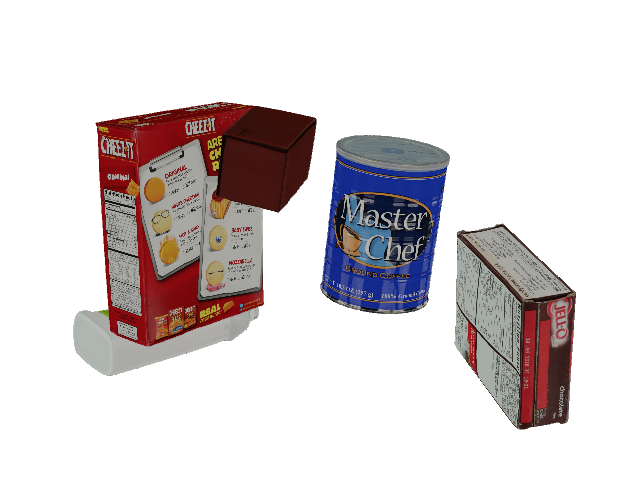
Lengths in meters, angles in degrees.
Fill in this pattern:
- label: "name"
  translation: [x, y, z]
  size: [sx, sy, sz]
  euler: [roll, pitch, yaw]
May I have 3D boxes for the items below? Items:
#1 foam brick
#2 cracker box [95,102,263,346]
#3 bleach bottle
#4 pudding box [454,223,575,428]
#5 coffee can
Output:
- label: "foam brick"
  translation: [-0.041, -0.064, 0.813]
  size: [0.053, 0.051, 0.078]
  euler: [14, 27, 12]
- label: "cracker box"
  translation: [-0.136, -0.021, 1.062]
  size: [0.072, 0.214, 0.163]
  euler: [13, 20, 40]
- label: "bleach bottle"
  translation: [-0.195, 0.114, 1.428]
  size: [0.250, 0.068, 0.103]
  euler: [-11, 26, -40]
- label: "pudding box"
  translation: [0.121, 0.052, 0.676]
  size: [0.039, 0.090, 0.113]
  euler: [-8, 24, -13]
- label: "coffee can"
  translation: [0.058, -0.017, 0.978]
  size: [0.103, 0.140, 0.103]
  euler: [6, 18, -2]
